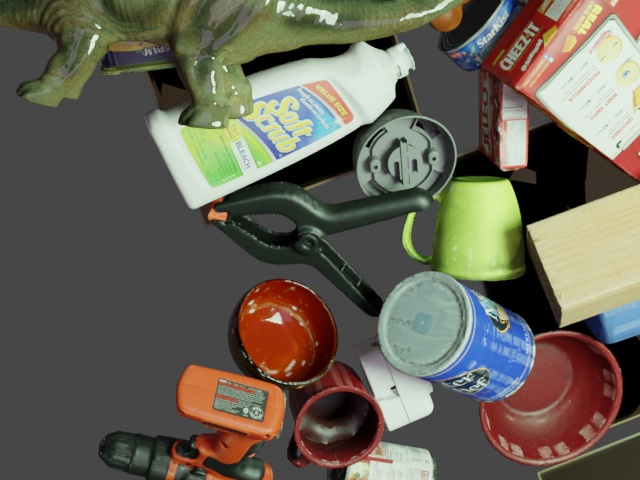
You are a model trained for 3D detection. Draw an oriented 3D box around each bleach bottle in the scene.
[{"bbox_3d":[-0.031,-0.126,1.005,0.251,0.068,0.102,-27,112,-3],"label":"bleach bottle"}]

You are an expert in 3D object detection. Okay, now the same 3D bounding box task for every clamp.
[{"bbox_3d":[-0.007,0.001,1.054,0.210,0.036,0.165,9,128,-1],"label":"clamp"}]

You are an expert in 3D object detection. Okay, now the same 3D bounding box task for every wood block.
[{"bbox_3d":[0.308,0.001,1.006,0.206,0.090,0.091,-20,72,5],"label":"wood block"}]

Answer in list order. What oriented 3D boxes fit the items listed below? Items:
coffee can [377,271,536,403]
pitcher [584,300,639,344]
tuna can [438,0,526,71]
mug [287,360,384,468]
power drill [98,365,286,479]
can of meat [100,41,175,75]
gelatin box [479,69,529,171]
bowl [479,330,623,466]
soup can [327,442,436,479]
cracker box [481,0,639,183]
[{"bbox_3d":[0.137,0.099,1.063,0.103,0.103,0.140,-53,139,9],"label":"coffee can"},{"bbox_3d":[0.379,0.006,1.097,0.243,0.149,0.145,-22,151,1],"label":"pitcher"},{"bbox_3d":[0.152,-0.200,0.998,0.033,0.086,0.086,37,99,-22],"label":"tuna can"},{"bbox_3d":[0.005,0.186,1.111,0.093,0.081,0.117,33,100,-19],"label":"mug"},{"bbox_3d":[-0.121,0.196,1.063,0.184,0.057,0.188,14,142,-9],"label":"power drill"},{"bbox_3d":[-0.153,-0.198,0.959,0.102,0.057,0.084,-8,109,-7],"label":"can of meat"},{"bbox_3d":[0.177,-0.120,1.039,0.030,0.073,0.089,-6,111,-8],"label":"gelatin box"},{"bbox_3d":[0.243,0.162,1.160,0.162,0.055,0.162,-3,110,-9],"label":"bowl"},{"bbox_3d":[0.066,0.253,1.153,0.102,0.068,0.068,12,107,-15],"label":"soup can"},{"bbox_3d":[0.276,-0.166,0.977,0.213,0.072,0.164,28,104,-35],"label":"cracker box"}]
